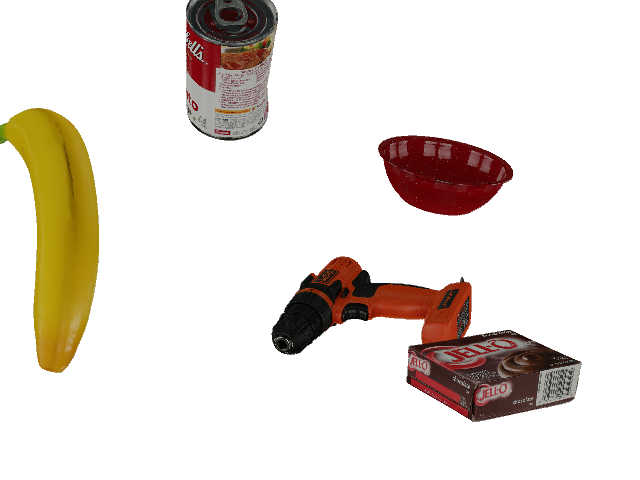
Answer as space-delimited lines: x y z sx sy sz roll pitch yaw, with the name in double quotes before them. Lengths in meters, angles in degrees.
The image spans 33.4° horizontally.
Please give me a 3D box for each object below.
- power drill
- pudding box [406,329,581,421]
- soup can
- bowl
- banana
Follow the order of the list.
"power drill" 0.058 0.080 1.151 0.188 0.057 0.184 10 29 21
"pudding box" 0.141 0.108 0.875 0.113 0.039 0.090 -3 16 -31
"soup can" -0.070 -0.136 0.822 0.068 0.068 0.102 0 -39 -7
"bowl" 0.143 -0.073 1.265 0.162 0.055 0.162 8 24 -4
"banana" -0.160 -0.017 0.641 0.037 0.198 0.070 10 -47 -36
